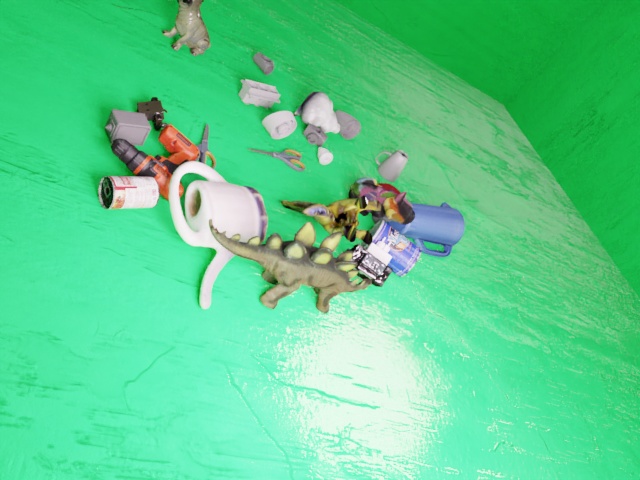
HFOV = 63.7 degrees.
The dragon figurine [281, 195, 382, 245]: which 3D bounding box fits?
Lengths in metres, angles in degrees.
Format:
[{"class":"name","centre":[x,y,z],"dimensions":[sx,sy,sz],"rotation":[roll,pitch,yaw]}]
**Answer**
[{"class":"dragon figurine","centre":[0.004,-0.067,1.328],"dimensions":[0.243,0.122,0.409],"rotation":[9,-1,36]}]

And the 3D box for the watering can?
[{"class":"watering can","centre":[-0.214,-0.019,1.125],"dimensions":[0.224,0.102,0.353],"rotation":[3,61,-43]}]

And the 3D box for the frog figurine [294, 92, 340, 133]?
[{"class":"frog figurine","centre":[0.008,-0.434,1.796],"dimensions":[0.159,0.120,0.140],"rotation":[39,47,-3]}]
